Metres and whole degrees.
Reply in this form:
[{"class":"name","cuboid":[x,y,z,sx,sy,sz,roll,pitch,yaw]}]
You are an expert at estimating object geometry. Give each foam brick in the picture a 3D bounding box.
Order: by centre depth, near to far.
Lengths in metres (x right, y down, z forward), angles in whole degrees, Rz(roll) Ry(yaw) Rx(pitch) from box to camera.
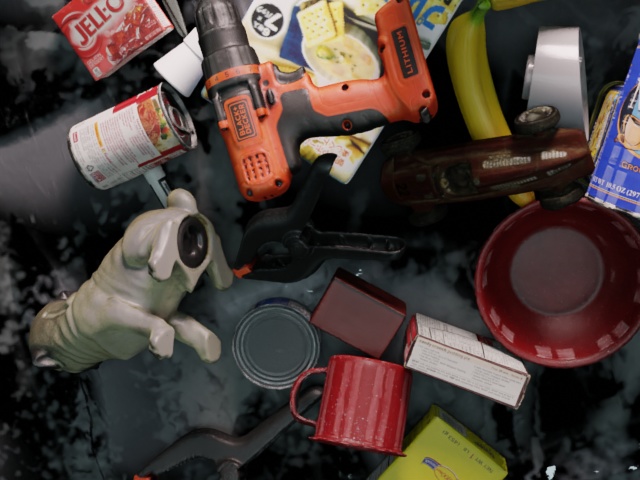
[{"class":"foam brick","cuboid":[0.037,0.069,1.017,0.078,0.053,0.051,28,102,1]}]

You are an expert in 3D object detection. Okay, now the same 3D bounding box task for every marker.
[{"class":"marker","cuboid":[-0.134,-0.018,1.033,0.020,0.020,0.121,-28,97,9]}]

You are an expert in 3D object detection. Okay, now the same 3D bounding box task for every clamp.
[{"class":"clamp","cuboid":[-0.007,0.001,0.989,0.120,0.039,0.172,47,130,-10]},{"class":"clamp","cuboid":[-0.080,0.223,1.058,0.210,0.036,0.164,1,82,12]}]

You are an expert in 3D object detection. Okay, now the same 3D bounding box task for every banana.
[{"class":"banana","cuboid":[0.149,-0.122,0.962,0.037,0.070,0.198,-22,113,-6]}]

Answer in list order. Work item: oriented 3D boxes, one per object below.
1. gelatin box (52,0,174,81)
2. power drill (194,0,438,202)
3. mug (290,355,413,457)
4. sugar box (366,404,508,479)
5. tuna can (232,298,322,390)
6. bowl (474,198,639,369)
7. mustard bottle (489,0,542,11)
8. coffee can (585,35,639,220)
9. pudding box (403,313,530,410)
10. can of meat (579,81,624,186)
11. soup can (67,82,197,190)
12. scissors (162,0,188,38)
[{"class":"gelatin box","cuboid":[-0.193,-0.202,0.992,0.089,0.030,0.073,-31,98,19]},{"class":"power drill","cuboid":[-0.005,-0.142,0.902,0.188,0.057,0.184,-17,85,9]},{"class":"mug","cuboid":[0.030,0.153,1.003,0.117,0.093,0.081,10,78,4]},{"class":"sugar box","cuboid":[0.092,0.256,1.050,0.093,0.048,0.176,39,100,-3]},{"class":"tuna can","cuboid":[-0.041,0.100,1.039,0.086,0.033,0.086,1,101,5]},{"class":"bowl","cuboid":[0.223,0.035,0.991,0.162,0.055,0.162,1,101,5]},{"class":"mustard bottle","cuboid":[0.238,-0.240,0.917,0.191,0.096,0.058,-7,107,6]},{"class":"coffee can","cuboid":[0.283,-0.085,0.852,0.103,0.102,0.140,17,101,2]},{"class":"pudding box","cuboid":[0.134,0.111,0.996,0.113,0.090,0.039,19,101,1]},{"class":"can of meat","cuboid":[0.271,-0.088,0.949,0.057,0.084,0.102,17,101,2]},{"class":"soup can","cuboid":[-0.175,-0.095,0.996,0.102,0.068,0.068,-23,98,13]},{"class":"scissors","cuboid":[-0.185,-0.282,0.990,0.096,0.016,0.202,-7,100,8]}]
